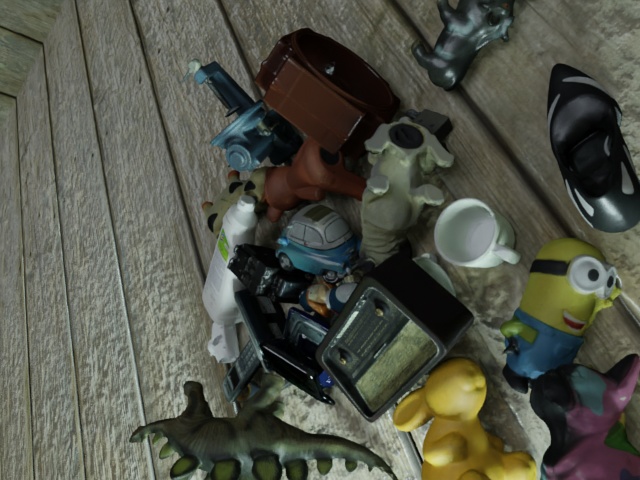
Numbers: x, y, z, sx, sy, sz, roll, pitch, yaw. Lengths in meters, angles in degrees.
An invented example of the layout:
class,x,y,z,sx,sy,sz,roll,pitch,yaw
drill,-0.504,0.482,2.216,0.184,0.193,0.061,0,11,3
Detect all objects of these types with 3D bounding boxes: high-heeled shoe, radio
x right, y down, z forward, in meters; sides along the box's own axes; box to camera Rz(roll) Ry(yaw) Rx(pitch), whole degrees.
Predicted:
class,x,y,z,sx,sy,sz,roll,pitch,yaw
high-heeled shoe,0.285,-0.116,0.592,0.086,0.145,0.249,-33,59,34
radio,0.084,0.130,0.700,0.131,0.073,0.229,46,139,17

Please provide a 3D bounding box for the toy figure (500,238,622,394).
class,x,y,z,sx,sy,sz,roll,pitch,yaw
toy figure,0.262,0.084,0.611,0.089,0.082,0.180,34,106,42

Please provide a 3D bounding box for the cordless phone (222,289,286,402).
class,x,y,z,sx,sy,sz,roll,pitch,yaw
cordless phone,-0.138,0.195,0.984,0.184,0.088,0.147,-54,48,27

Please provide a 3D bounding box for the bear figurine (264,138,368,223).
class,x,y,z,sx,sy,sz,roll,pitch,yaw
bear figurine,-0.013,-0.101,0.931,0.196,0.132,0.120,-36,53,56

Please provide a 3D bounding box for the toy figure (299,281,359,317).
class,x,y,z,sx,sy,sz,roll,pitch,yaw
toy figure,0.028,0.092,0.846,0.155,0.064,0.057,0,113,32

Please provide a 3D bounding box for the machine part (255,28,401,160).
class,x,y,z,sx,sy,sz,roll,pitch,yaw
machine part,0.019,-0.229,0.825,0.201,0.201,0.087,38,125,-3

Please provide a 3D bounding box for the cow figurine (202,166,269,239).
class,x,y,z,sx,sy,sz,roll,pitch,yaw
cow figurine,-0.151,-0.073,1.064,0.195,0.085,0.127,-42,47,27

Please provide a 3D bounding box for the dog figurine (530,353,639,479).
class,x,y,z,sx,sy,sz,roll,pitch,yaw
dog figurine,0.290,0.226,0.529,0.108,0.192,0.219,113,-179,-67

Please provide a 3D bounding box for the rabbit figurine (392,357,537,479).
class,x,y,z,sx,sy,sz,roll,pitch,yaw
rabbit figurine,0.168,0.221,0.644,0.162,0.122,0.173,-177,78,-67

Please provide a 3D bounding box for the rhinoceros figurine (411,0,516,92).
class,x,y,z,sx,sy,sz,roll,pitch,yaw
rhinoceros figurine,0.216,-0.305,0.762,0.190,0.073,0.112,-53,47,21

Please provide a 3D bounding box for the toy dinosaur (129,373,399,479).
class,x,y,z,sx,sy,sz,roll,pitch,yaw
toy dinosaur,-0.107,0.320,0.846,0.472,0.104,0.199,-8,38,17

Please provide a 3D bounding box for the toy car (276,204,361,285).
class,x,y,z,sx,sy,sz,roll,pitch,yaw
toy car,-0.002,-0.003,0.859,0.162,0.109,0.102,21,134,43

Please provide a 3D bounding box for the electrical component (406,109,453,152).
class,x,y,z,sx,sy,sz,roll,pitch,yaw
electrical component,0.155,-0.152,0.808,0.102,0.045,0.078,28,72,43

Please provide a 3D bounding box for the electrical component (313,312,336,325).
class,x,y,z,sx,sy,sz,roll,pitch,yaw
electrical component,0.006,0.137,0.894,0.094,0.021,0.063,44,111,41

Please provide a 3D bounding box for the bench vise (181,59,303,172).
class,x,y,z,sx,sy,sz,roll,pitch,yaw
bench vise,-0.138,-0.234,0.977,0.129,0.240,0.224,-27,19,45

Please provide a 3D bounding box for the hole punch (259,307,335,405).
class,x,y,z,sx,sy,sz,roll,pitch,yaw
hole punch,-0.023,0.181,0.850,0.142,0.115,0.092,24,58,23

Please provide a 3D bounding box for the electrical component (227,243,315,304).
class,x,y,z,sx,sy,sz,roll,pitch,yaw
electrical component,-0.079,0.060,0.934,0.134,0.115,0.058,34,109,43

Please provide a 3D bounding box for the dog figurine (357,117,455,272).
class,x,y,z,sx,sy,sz,roll,pitch,yaw
dog figurine,0.104,-0.060,0.780,0.190,0.121,0.172,104,-172,-57
